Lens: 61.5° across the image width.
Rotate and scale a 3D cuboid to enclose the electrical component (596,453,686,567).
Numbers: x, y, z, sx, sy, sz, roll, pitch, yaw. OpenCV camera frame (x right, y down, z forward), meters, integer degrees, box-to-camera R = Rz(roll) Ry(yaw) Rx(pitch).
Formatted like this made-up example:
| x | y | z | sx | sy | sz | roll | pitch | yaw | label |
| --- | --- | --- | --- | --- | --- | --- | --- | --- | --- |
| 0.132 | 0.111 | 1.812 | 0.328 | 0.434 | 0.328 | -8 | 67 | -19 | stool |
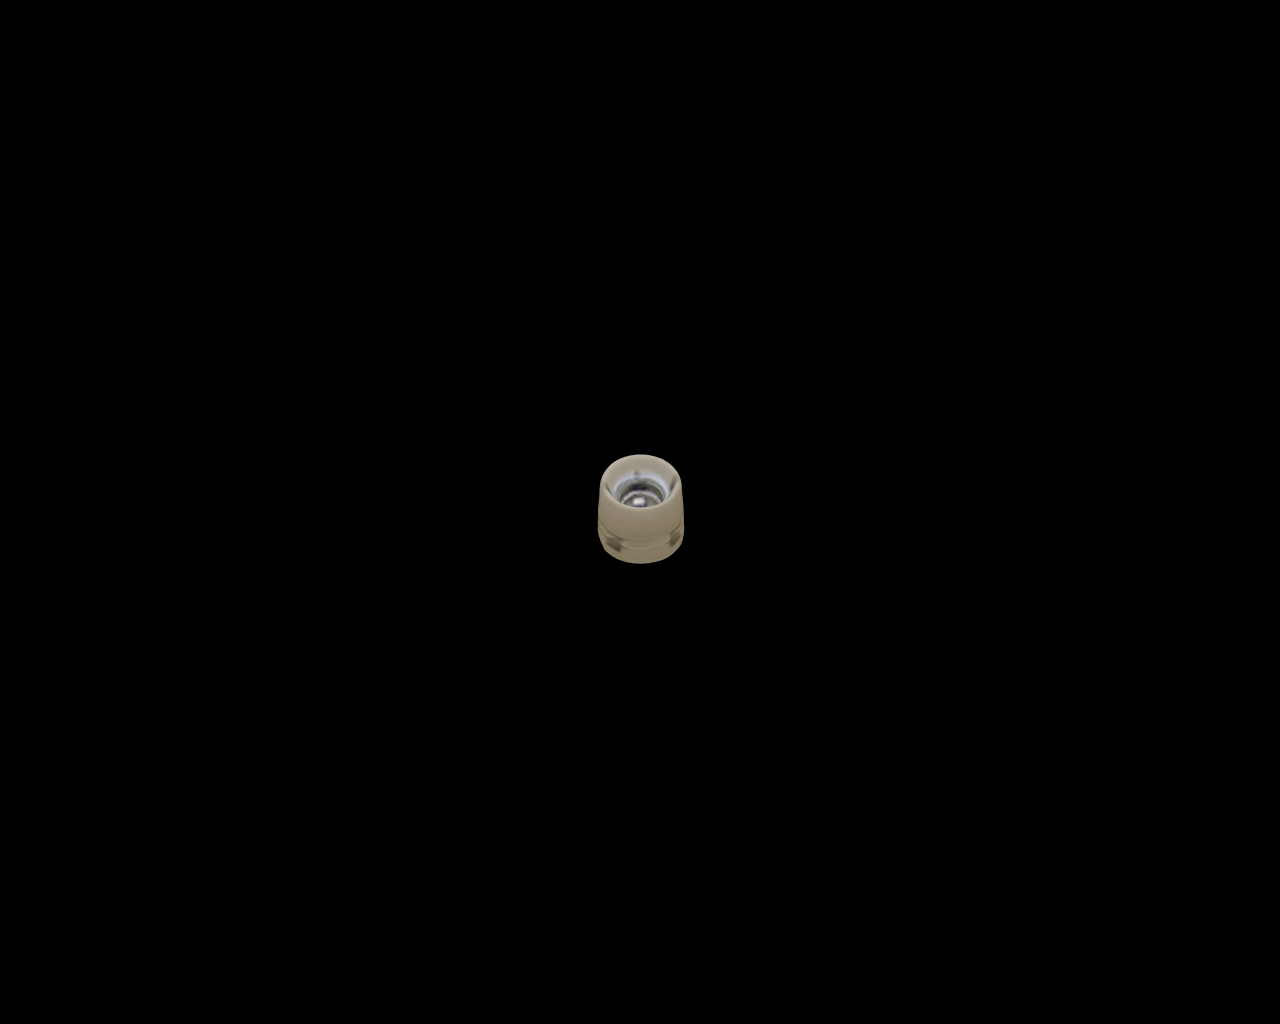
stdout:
| x | y | z | sx | sy | sz | roll | pitch | yaw | label |
| --- | --- | --- | --- | --- | --- | --- | --- | --- | --- |
| 0.001 | -0.003 | 0.650 | 0.055 | 0.055 | 0.047 | 0 | -44 | 0 | electrical component |
